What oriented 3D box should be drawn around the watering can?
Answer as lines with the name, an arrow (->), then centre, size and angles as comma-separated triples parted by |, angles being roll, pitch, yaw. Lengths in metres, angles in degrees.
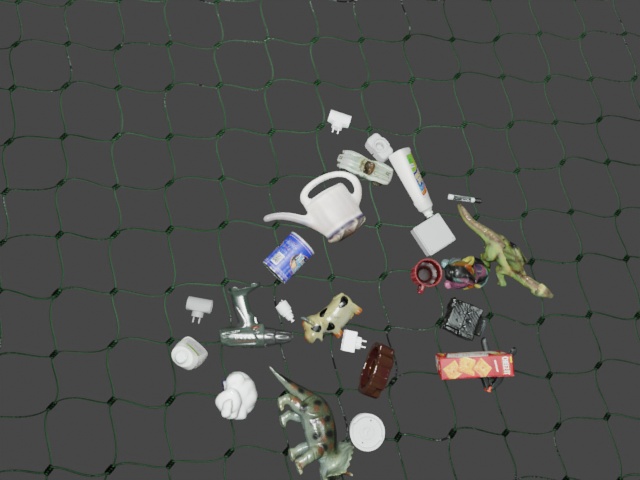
watering can -> 0.005, -0.087, 1.722 | 0.350, 0.103, 0.225 | -33, 83, -12

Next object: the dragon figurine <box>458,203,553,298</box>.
dragon figurine -> 0.603, 0.032, 1.683 | 0.122, 0.241, 0.412 | -38, 85, -5

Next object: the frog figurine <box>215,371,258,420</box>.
frog figurine -> -0.249, 0.469, 1.547 | 0.123, 0.158, 0.139 | 0, 79, -6
